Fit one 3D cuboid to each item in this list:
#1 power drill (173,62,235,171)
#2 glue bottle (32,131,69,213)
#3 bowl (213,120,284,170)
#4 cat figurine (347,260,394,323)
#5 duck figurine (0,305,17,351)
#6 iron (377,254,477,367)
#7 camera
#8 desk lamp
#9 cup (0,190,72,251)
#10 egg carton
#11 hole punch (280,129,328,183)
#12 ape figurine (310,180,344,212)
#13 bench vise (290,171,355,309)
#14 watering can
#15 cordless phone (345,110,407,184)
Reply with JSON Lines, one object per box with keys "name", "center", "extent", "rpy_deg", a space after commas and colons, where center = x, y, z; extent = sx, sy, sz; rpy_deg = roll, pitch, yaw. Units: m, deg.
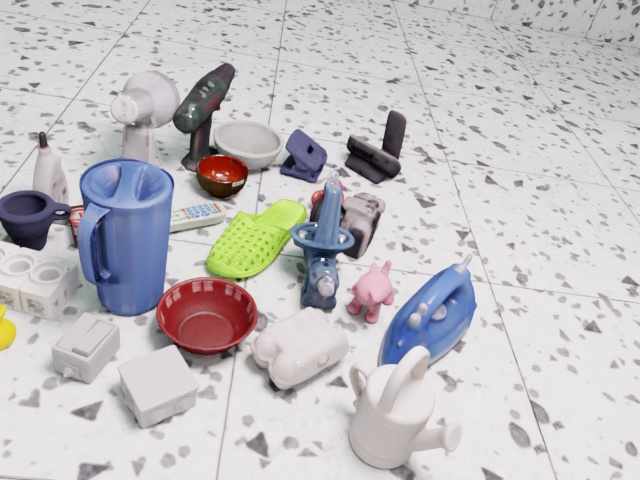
{"name": "power drill", "center": [-0.258, -0.271, 1.295], "extent": [0.075, 0.208, 0.230], "rpy_deg": [18, 38, 6]}
{"name": "glue bottle", "center": [-0.505, -0.125, 1.065], "extent": [0.037, 0.173, 0.078], "rpy_deg": [14, 38, 1]}
{"name": "bowl", "center": [-0.172, -0.214, 1.358], "extent": [0.167, 0.075, 0.167], "rpy_deg": [8, 38, -6]}
{"name": "cat figurine", "center": [0.099, 0.084, 1.031], "extent": [0.067, 0.118, 0.128], "rpy_deg": [26, 40, 16]}
{"name": "duck figurine", "center": [-0.505, 0.117, 0.833], "extent": [0.105, 0.086, 0.077], "rpy_deg": [-1, 40, -18]}
{"name": "iron", "center": [0.190, 0.125, 0.988], "extent": [0.118, 0.141, 0.259], "rpy_deg": [32, 41, 22]}
{"name": "camera", "center": [0.057, -0.054, 1.205], "extent": [0.136, 0.101, 0.143], "rpy_deg": [21, 38, 9]}
{"name": "desk lamp", "center": [-0.379, -0.229, 1.201], "extent": [0.118, 0.213, 0.203], "rpy_deg": [13, 38, 0]}
{"name": "cup", "center": [-0.499, -0.028, 1.009], "extent": [0.118, 0.095, 0.091], "rpy_deg": [-3, 40, -19]}
{"name": "egg carton", "center": [-0.030, 0.173, 0.920], "extent": [0.151, 0.069, 0.107], "rpy_deg": [-23, 50, -37]}
{"name": "hole punch", "center": [-0.033, -0.205, 1.376], "extent": [0.101, 0.091, 0.109], "rpy_deg": [17, 38, 4]}
{"name": "ape figurine", "center": [0.024, -0.095, 1.253], "extent": [0.076, 0.092, 0.077], "rpy_deg": [-21, 49, -36]}
{"name": "bench vise", "center": [0.020, 0.003, 1.026], "extent": [0.122, 0.220, 0.207], "rpy_deg": [-6, 42, -23]}
{"name": "watering can", "center": [0.115, 0.226, 0.795], "extent": [0.172, 0.194, 0.101], "rpy_deg": [21, 38, 10]}
{"name": "cordless phone", "center": [0.143, -0.248, 1.406], "extent": [0.147, 0.185, 0.094], "rpy_deg": [30, 41, 21]}
